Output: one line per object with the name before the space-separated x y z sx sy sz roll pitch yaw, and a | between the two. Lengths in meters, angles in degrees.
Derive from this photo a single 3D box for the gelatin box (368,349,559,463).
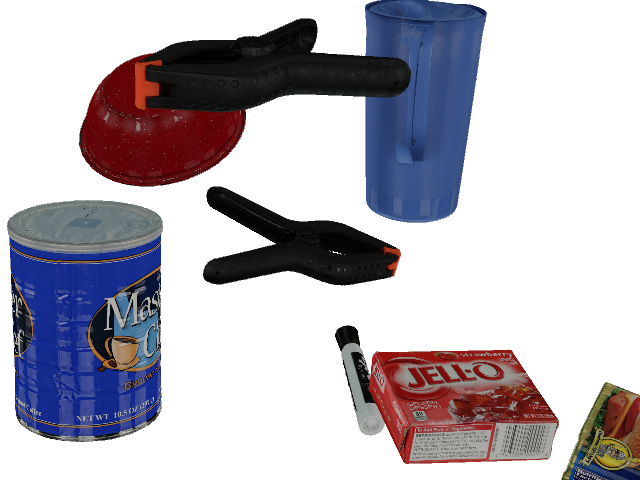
gelatin box | 0.079 0.092 0.604 0.089 0.030 0.073 1 26 -14

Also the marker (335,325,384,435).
marker | 0.029 0.103 0.820 0.020 0.020 0.121 0 30 -9

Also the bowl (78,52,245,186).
bowl | -0.153 -0.126 0.999 0.162 0.162 0.055 0 -41 8

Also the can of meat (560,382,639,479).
can of meat | 0.233 0.160 0.788 0.084 0.057 0.102 21 40 22

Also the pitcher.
pitcher | 0.108 -0.145 1.203 0.149 0.243 0.145 -12 26 -30

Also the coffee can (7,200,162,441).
coffee can | -0.161 0.053 0.739 0.103 0.140 0.103 3 17 -1

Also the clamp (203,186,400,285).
clamp | -0.023 0.011 1.078 0.210 0.036 0.164 13 31 -4

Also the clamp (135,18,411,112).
clamp | -0.042 -0.113 0.680 0.171 0.039 0.120 -7 23 -25
